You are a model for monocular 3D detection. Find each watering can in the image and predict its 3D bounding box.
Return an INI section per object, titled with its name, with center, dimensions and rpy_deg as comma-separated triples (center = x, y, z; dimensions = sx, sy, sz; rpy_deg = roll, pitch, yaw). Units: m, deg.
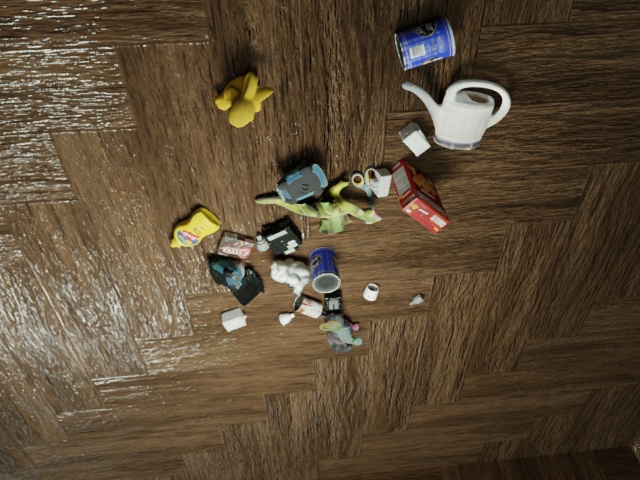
[watering can]
center = 0.394, -0.380, 1.544
dimensions = 0.348, 0.219, 0.106
rpy_deg = 1, 41, -9

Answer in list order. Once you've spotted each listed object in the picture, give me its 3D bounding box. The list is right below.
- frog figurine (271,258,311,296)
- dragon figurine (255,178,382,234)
[frog figurine]
center = -0.112, 0.114, 1.886
dimensions = 0.122, 0.157, 0.140
rpy_deg = -30, 35, 12
[dragon figurine]
center = 0.005, -0.089, 1.759
dimensions = 0.409, 0.125, 0.237
rpy_deg = -3, -40, 18
